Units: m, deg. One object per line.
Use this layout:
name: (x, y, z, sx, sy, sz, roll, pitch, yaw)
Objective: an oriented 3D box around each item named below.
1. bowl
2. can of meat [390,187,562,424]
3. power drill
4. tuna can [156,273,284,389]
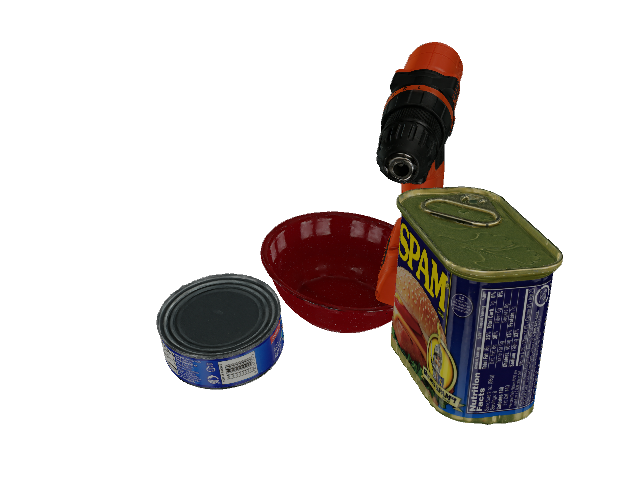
bowl: (0.022, 0.038, 1.000, 0.162, 0.055, 0.162, 6, 33, -4)
can of meat: (0.072, 0.030, 0.528, 0.057, 0.084, 0.102, -4, 25, -14)
power drill: (0.076, -0.041, 0.837, 0.057, 0.188, 0.184, 9, 35, 12)
tuna can: (-0.068, 0.063, 0.740, 0.086, 0.034, 0.086, -4, 37, 3)
